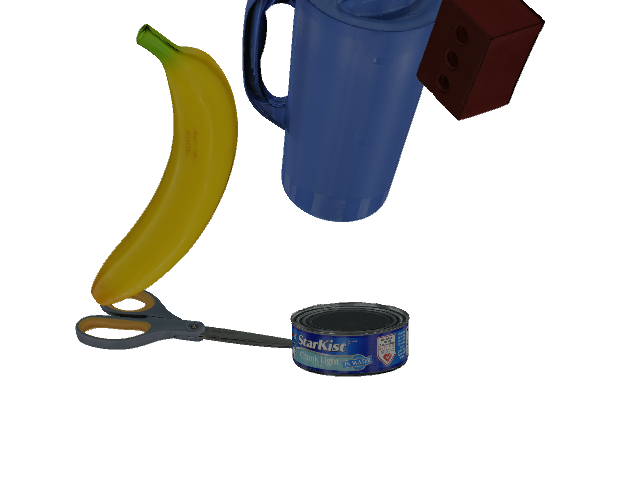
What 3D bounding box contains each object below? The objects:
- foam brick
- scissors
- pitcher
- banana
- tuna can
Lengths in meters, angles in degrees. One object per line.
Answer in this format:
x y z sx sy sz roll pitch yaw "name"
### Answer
0.109 -0.132 0.740 0.051 0.053 0.078 -23 -31 -29 "foam brick"
-0.127 0.074 1.007 0.201 0.016 0.096 -1 33 -8 "scissors"
0.019 -0.136 0.975 0.149 0.243 0.144 39 51 25 "pitcher"
-0.090 -0.038 0.637 0.069 0.198 0.037 10 34 -12 "banana"
0.021 0.071 0.772 0.086 0.034 0.086 -1 10 0 "tuna can"
